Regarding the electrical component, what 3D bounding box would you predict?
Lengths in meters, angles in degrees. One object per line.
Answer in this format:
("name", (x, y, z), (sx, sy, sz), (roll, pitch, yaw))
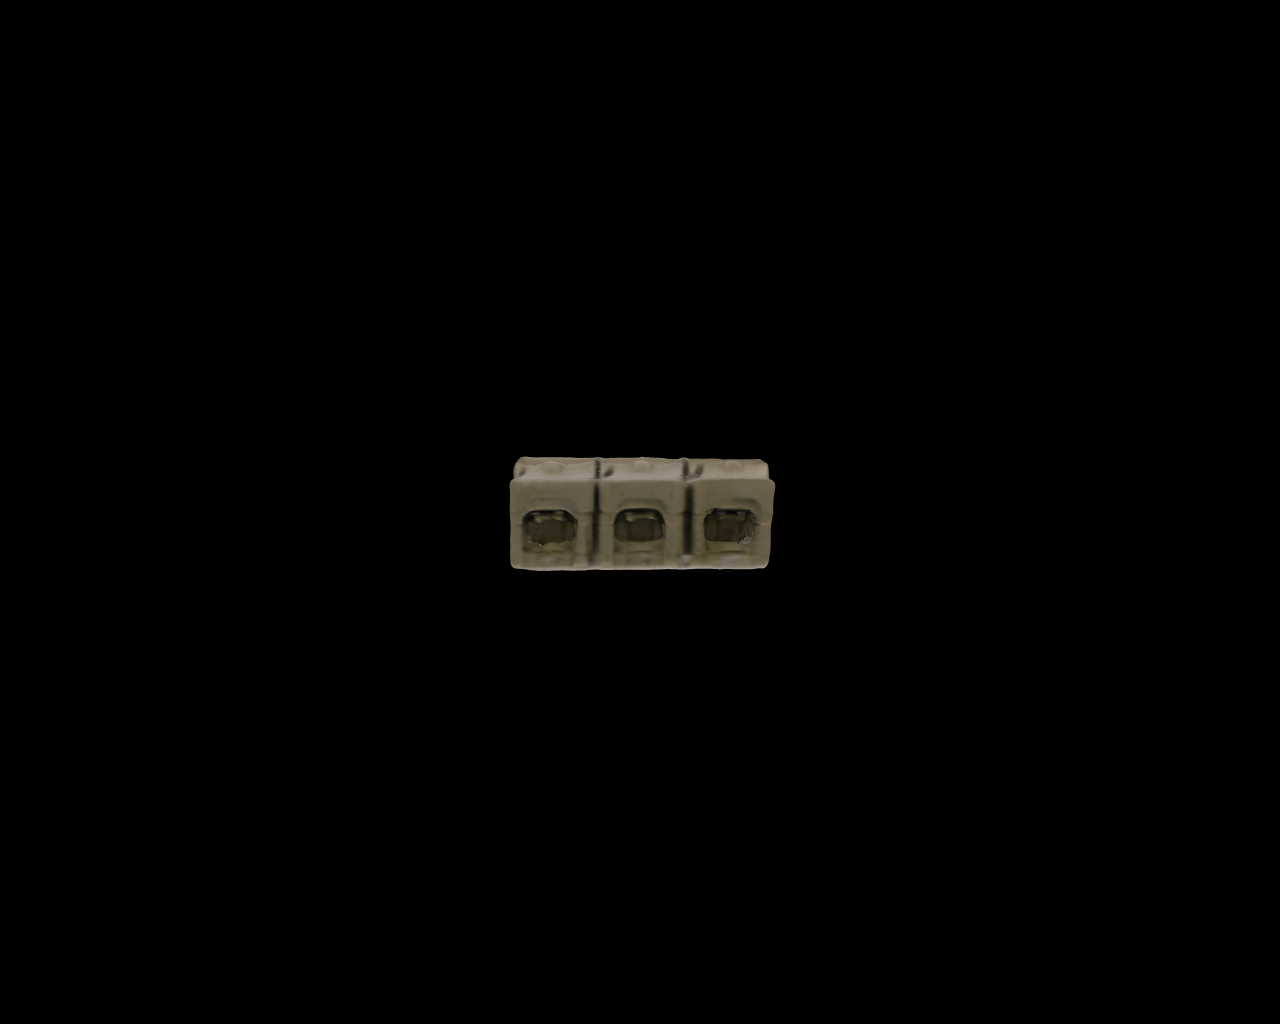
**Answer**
("electrical component", (0.001, -0.003, 0.650), (0.150, 0.061, 0.089), (0, 8, 0))
